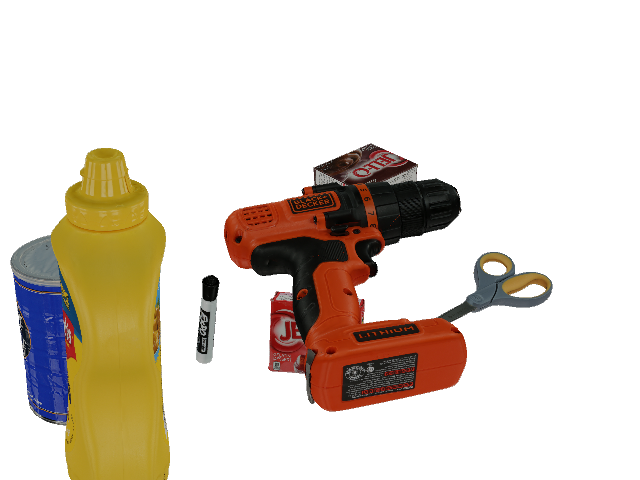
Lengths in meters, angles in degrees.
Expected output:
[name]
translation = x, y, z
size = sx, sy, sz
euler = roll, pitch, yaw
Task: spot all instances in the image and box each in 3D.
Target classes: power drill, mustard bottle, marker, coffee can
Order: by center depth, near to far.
[mustard bottle]
translation = -0.110, 0.043, 0.566
size = 0.058, 0.192, 0.096
euler = -3, 28, -12
[power drill]
translation = 0.037, 0.028, 0.759
size = 0.184, 0.057, 0.188
euler = -12, 40, -10
[coffee can]
translation = -0.210, 0.075, 0.933
size = 0.103, 0.140, 0.103
euler = 0, 23, 0
[marker]
translation = -0.126, 0.088, 1.188
size = 0.020, 0.121, 0.020
euler = 6, 37, -5

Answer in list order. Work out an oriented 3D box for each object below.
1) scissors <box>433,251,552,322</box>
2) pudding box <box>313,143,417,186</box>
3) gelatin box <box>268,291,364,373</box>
[scissors]
translation = 0.161, 0.054, 1.152
size = 0.201, 0.016, 0.096
euler = -9, 40, -29
[pudding box]
translation = 0.061, -0.085, 1.431
size = 0.113, 0.039, 0.090
euler = -28, 39, -34
[gelatin box]
translation = -0.004, 0.090, 1.021
size = 0.089, 0.073, 0.030
euler = 5, 14, 8
